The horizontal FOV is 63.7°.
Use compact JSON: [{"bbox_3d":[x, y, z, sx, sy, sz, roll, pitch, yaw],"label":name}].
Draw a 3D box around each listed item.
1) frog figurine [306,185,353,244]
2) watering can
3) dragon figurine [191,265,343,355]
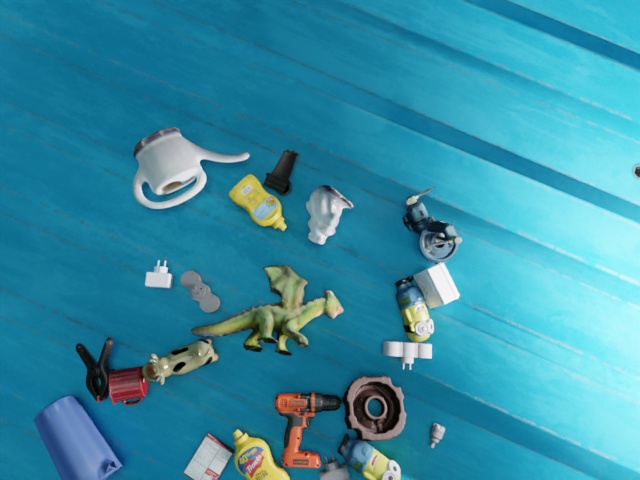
[{"bbox_3d":[0.005,-0.075,1.497,0.160,0.121,0.139,-50,51,-1],"label":"frog figurine"},{"bbox_3d":[-0.402,-0.235,1.518,0.349,0.103,0.226,-30,80,-7],"label":"watering can"},{"bbox_3d":[-0.136,0.186,1.457,0.410,0.119,0.248,10,62,-2],"label":"dragon figurine"}]
